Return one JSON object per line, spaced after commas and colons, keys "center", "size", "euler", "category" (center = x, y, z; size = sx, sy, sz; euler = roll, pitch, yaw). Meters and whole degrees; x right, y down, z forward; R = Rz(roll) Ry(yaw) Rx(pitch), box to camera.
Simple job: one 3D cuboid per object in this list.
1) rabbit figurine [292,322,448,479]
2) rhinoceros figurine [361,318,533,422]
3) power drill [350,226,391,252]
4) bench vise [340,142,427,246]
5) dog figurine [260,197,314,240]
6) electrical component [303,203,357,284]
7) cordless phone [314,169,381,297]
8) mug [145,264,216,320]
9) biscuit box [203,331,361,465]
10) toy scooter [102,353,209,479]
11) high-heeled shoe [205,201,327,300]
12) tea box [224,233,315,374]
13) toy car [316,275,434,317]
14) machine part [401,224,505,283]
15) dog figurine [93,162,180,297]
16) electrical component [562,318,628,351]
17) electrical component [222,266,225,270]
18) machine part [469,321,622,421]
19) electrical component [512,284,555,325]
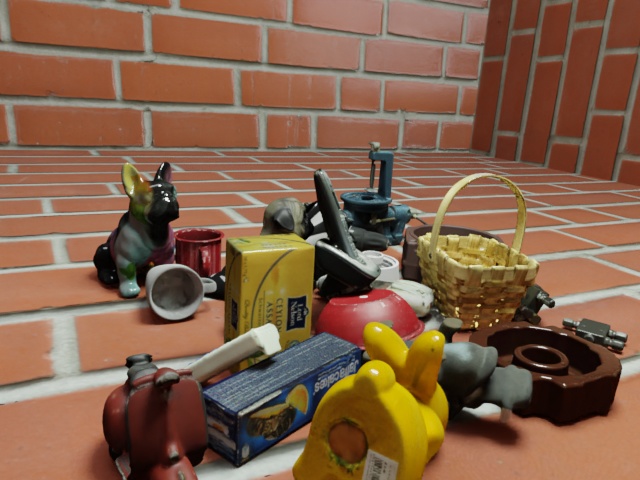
{"center": [0.067, 0.162, 0.511], "size": [0.122, 0.162, 0.173], "euler": [0, -7, 35], "category": "rabbit figurine"}
{"center": [0.136, 0.151, 0.602], "size": [0.191, 0.111, 0.073], "euler": [1, 28, 23], "category": "rhinoceros figurine"}
{"center": [0.011, 0.007, 1.119], "size": [0.232, 0.085, 0.207], "euler": [10, 21, 25], "category": "power drill"}
{"center": [0.141, -0.105, 1.244], "size": [0.224, 0.240, 0.129], "euler": [-2, 18, -16], "category": "bench vise"}
{"center": [-0.074, 0.041, 0.779], "size": [0.121, 0.190, 0.172], "euler": [5, 18, 4], "category": "dog figurine"}
{"center": [-0.002, -0.003, 0.980], "size": [0.115, 0.134, 0.058], "euler": [42, 11, 11], "category": "electrical component"}
{"center": [0.026, -0.014, 0.817], "size": [0.089, 0.184, 0.146], "euler": [-16, 0, 11], "category": "cordless phone"}
{"center": [-0.224, 0.070, 0.843], "size": [0.109, 0.080, 0.107], "euler": [-11, 12, -28], "category": "mug"}
{"center": [-0.035, 0.164, 0.591], "size": [0.063, 0.059, 0.202], "euler": [15, 20, 38], "category": "biscuit box"}
{"center": [-0.144, 0.154, 0.467], "size": [0.075, 0.135, 0.184], "euler": [-8, 18, -30], "category": "toy scooter"}
{"center": [-0.097, 0.017, 0.908], "size": [0.249, 0.145, 0.086], "euler": [-8, 20, -12], "category": "high-heeled shoe"}
{"center": [-0.066, 0.082, 0.671], "size": [0.098, 0.169, 0.068], "euler": [-6, 17, -26], "category": "tea box"}
{"center": [0.089, 0.086, 0.898], "size": [0.202, 0.056, 0.073], "euler": [13, 19, 28], "category": "toy car"}
{"center": [0.269, 0.030, 1.085], "size": [0.201, 0.087, 0.201], "euler": [6, 18, 7], "category": "machine part"}
{"center": [-0.309, -0.028, 0.915], "size": [0.192, 0.219, 0.108], "euler": [20, 19, 42], "category": "dog figurine"}
{"center": [0.423, 0.145, 0.834], "size": [0.094, 0.021, 0.063], "euler": [16, 20, 35], "category": "electrical component"}
{"center": [-0.124, 0.044, 1.014], "size": [0.119, 0.047, 0.075], "euler": [7, 15, 4], "category": "electrical component"}
{"center": [0.279, 0.161, 0.683], "size": [0.179, 0.056, 0.179], "euler": [2, 16, -1], "category": "machine part"}
{"center": [0.331, 0.104, 0.884], "size": [0.045, 0.078, 0.102], "euler": [25, 17, -15], "category": "electrical component"}
